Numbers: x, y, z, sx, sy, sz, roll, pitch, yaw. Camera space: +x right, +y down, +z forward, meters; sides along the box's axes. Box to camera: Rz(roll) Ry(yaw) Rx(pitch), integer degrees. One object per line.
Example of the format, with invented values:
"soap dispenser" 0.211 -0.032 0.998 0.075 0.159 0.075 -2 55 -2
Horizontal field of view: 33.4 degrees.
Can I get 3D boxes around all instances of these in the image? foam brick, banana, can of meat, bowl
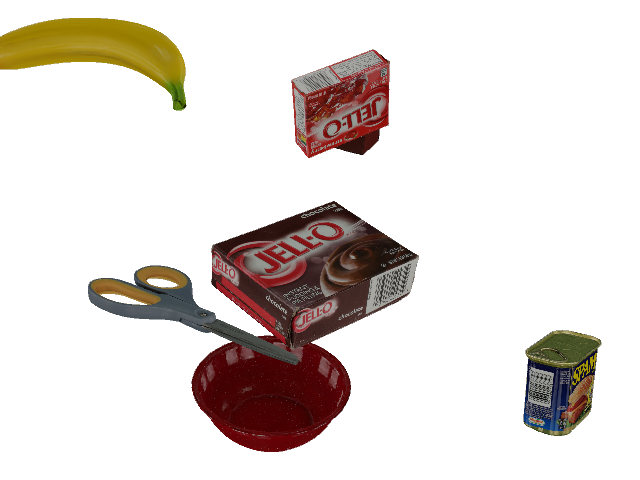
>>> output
"foam brick" 0.029 -0.144 1.291 0.078 0.053 0.051 17 32 21
"banana" -0.191 -0.158 0.893 0.198 0.069 0.037 13 -39 18
"can of meat" 0.258 0.152 1.145 0.058 0.084 0.101 12 18 32
"bowl" -0.050 0.166 1.094 0.162 0.055 0.162 1 31 -1

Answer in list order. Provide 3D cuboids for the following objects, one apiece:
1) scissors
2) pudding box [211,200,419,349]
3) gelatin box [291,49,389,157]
"scissors" -0.095 0.057 0.884 0.202 0.016 0.096 13 24 17
"pudding box" -0.004 0.020 0.725 0.113 0.039 0.090 -20 41 -37
"gelatin box" 0.020 -0.123 0.962 0.089 0.073 0.030 -23 50 -19
